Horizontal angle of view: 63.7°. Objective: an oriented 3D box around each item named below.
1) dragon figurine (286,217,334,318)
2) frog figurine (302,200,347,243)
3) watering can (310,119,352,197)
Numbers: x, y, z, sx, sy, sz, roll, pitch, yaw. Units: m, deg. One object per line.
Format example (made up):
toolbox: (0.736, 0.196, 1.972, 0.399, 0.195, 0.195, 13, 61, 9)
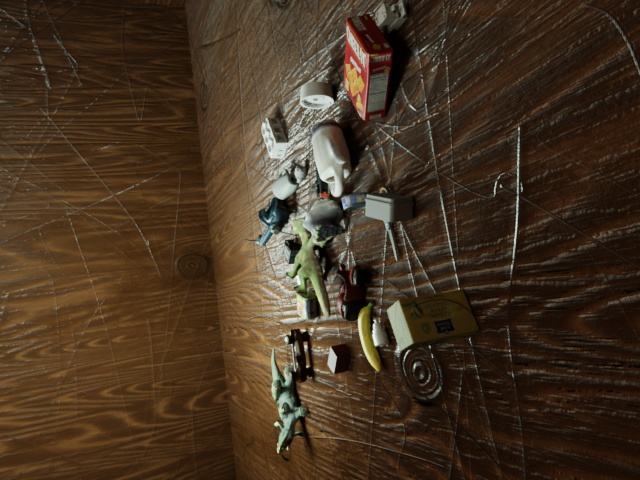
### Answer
dragon figurine: (-0.014, 0.053, 1.756, 0.417, 0.122, 0.238, 49, 130, 51)
frog figurine: (0.005, -0.084, 1.668, 0.136, 0.121, 0.163, -36, 45, 25)
watering can: (0.040, -0.257, 1.524, 0.343, 0.104, 0.227, 101, 157, -76)
